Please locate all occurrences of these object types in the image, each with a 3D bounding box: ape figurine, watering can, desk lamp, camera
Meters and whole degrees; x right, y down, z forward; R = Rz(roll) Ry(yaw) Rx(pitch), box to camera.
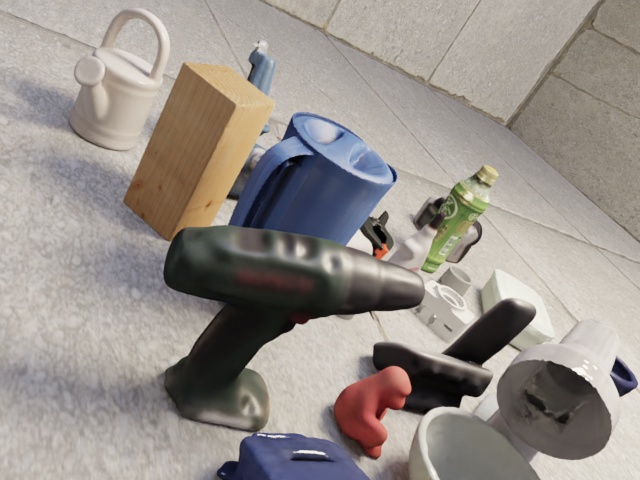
[{"bbox_3d":[0.064,0.175,0.617,0.076,0.092,0.078,41,27,16],"label":"ape figurine"},{"bbox_3d":[-0.278,-0.231,0.812,0.101,0.194,0.172,25,27,-17],"label":"watering can"},{"bbox_3d":[0.263,0.190,0.678,0.117,0.213,0.204,42,27,18],"label":"desk lamp"},{"bbox_3d":[0.295,-0.027,1.223,0.137,0.100,0.143,15,31,-33],"label":"camera"}]

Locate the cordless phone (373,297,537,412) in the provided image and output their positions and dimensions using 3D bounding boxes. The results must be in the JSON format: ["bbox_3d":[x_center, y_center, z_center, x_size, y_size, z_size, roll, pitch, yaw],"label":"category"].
[{"bbox_3d":[0.167,0.126,0.713,0.148,0.185,0.094,19,29,-28],"label":"cordless phone"}]

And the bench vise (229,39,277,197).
[{"bbox_3d":[-0.106,-0.188,0.906,0.207,0.219,0.122,45,28,24],"label":"bench vise"}]

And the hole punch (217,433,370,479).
[{"bbox_3d":[-0.016,0.203,0.479,0.109,0.091,0.101,16,31,-32],"label":"hole punch"}]

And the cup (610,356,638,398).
[{"bbox_3d":[0.452,0.230,0.962,0.117,0.095,0.092,42,27,18],"label":"cup"}]

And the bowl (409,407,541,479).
[{"bbox_3d":[0.152,0.261,0.588,0.168,0.074,0.167,26,26,-14],"label":"bowl"}]

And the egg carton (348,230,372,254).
[{"bbox_3d":[0.008,0.003,0.878,0.151,0.069,0.107,8,35,-42],"label":"egg carton"}]

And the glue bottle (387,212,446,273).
[{"bbox_3d":[0.135,0.026,0.865,0.037,0.173,0.078,45,28,24],"label":"glue bottle"}]

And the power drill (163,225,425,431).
[{"bbox_3d":[-0.044,0.078,0.527,0.230,0.208,0.075,20,28,-25],"label":"power drill"}]
